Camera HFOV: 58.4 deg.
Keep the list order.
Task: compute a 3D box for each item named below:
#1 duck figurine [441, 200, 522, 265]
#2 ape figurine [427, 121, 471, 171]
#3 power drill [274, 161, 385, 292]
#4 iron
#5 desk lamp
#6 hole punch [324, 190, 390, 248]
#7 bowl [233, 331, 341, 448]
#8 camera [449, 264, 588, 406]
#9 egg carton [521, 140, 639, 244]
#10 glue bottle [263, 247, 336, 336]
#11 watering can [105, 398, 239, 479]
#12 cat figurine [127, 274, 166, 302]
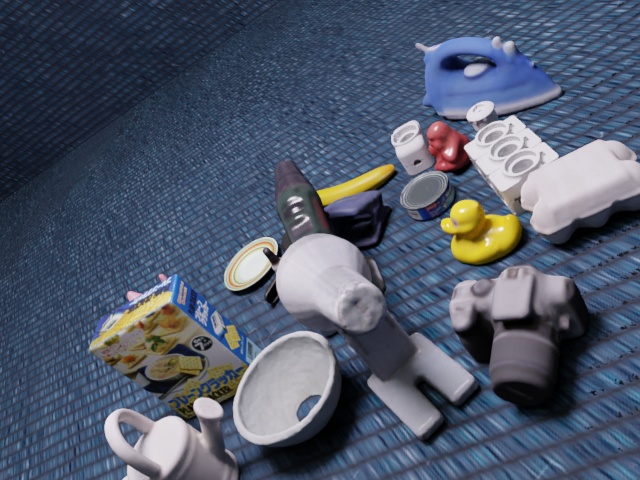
[{"bbox_3d":[0.218,-0.020,0.789,0.104,0.086,0.077,-16,40,33],"label":"duck figurine"},{"bbox_3d":[0.210,-0.160,0.957,0.076,0.092,0.077,-28,35,19],"label":"ape figurine"},{"bbox_3d":[0.008,0.003,0.861,0.075,0.209,0.229,-34,33,11],"label":"power drill"},{"bbox_3d":[0.284,-0.302,1.005,0.257,0.142,0.119,11,59,51],"label":"iron"},{"bbox_3d":[0.058,0.100,0.690,0.118,0.214,0.202,-45,33,-7],"label":"desk lamp"},{"bbox_3d":[0.051,-0.047,0.985,0.108,0.091,0.101,-10,43,38],"label":"hole punch"},{"bbox_3d":[-0.032,0.212,0.777,0.167,0.075,0.167,-26,35,21],"label":"bowl"},{"bbox_3d":[0.210,0.104,0.636,0.142,0.101,0.137,-11,43,38],"label":"camera"},{"bbox_3d":[0.337,-0.063,0.734,0.150,0.070,0.107,-28,35,19],"label":"egg carton"},{"bbox_3d":[-0.031,0.069,0.854,0.037,0.174,0.078,-35,33,8],"label":"glue bottle"},{"bbox_3d":[-0.199,0.280,0.756,0.173,0.195,0.100,-52,34,-17],"label":"watering can"},{"bbox_3d":[-0.324,0.127,1.135,0.067,0.118,0.128,-12,43,37],"label":"cat figurine"}]
